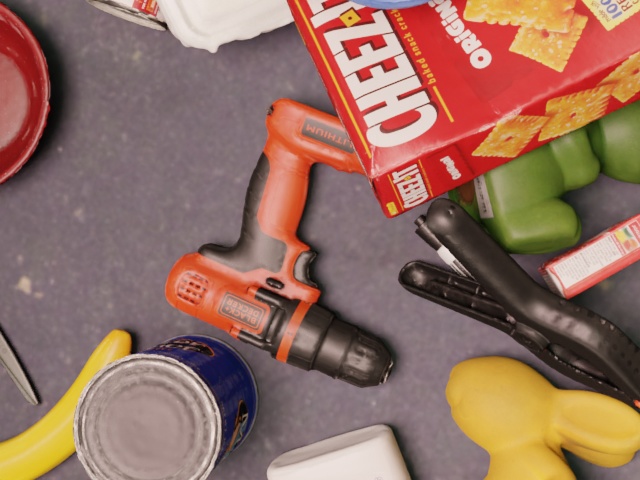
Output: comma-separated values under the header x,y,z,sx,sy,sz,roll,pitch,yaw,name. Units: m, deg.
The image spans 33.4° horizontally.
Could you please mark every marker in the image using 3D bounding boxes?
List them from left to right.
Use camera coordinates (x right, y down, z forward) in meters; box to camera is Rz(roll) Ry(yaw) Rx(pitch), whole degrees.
x,y,z,sx,sy,sz,roll,pitch,yaw,name
0.117,0.026,0.809,0.020,0.020,0.121,-45,85,5,marker

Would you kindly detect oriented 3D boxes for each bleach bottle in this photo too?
x,y,z,sx,sy,sz,roll,pitch,yaw,name
0.047,0.272,0.798,0.102,0.068,0.251,-18,90,8,bleach bottle

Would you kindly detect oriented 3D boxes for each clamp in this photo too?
x,y,z,sx,sy,sz,roll,pitch,yaw,name
0.145,0.049,0.723,0.210,0.164,0.036,31,75,14,clamp

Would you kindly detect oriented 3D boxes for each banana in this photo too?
x,y,z,sx,sy,sz,roll,pitch,yaw,name
-0.219,0.146,0.835,0.198,0.037,0.069,-31,106,3,banana

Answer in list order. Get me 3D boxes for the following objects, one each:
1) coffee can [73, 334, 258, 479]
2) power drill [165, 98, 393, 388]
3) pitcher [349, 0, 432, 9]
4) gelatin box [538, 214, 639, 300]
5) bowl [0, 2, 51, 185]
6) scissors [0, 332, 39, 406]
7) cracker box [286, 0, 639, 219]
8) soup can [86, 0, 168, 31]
x,y,z,sx,sy,sz,roll,pitch,yaw,name
-0.107,0.126,0.775,0.103,0.140,0.103,0,90,7,coffee can
-0.005,0.001,0.804,0.184,0.057,0.188,23,93,6,power drill
0.028,-0.256,0.671,0.149,0.243,0.145,-20,132,17,pitcher
0.197,0.013,0.764,0.073,0.089,0.030,-30,84,6,gelatin box
-0.280,-0.111,0.838,0.162,0.055,0.162,0,90,7,bowl
-0.300,0.051,0.861,0.096,0.016,0.202,-19,88,8,scissors
0.104,-0.136,0.696,0.214,0.072,0.164,-25,63,4,cracker box
-0.131,-0.219,0.813,0.068,0.068,0.102,19,93,6,soup can
